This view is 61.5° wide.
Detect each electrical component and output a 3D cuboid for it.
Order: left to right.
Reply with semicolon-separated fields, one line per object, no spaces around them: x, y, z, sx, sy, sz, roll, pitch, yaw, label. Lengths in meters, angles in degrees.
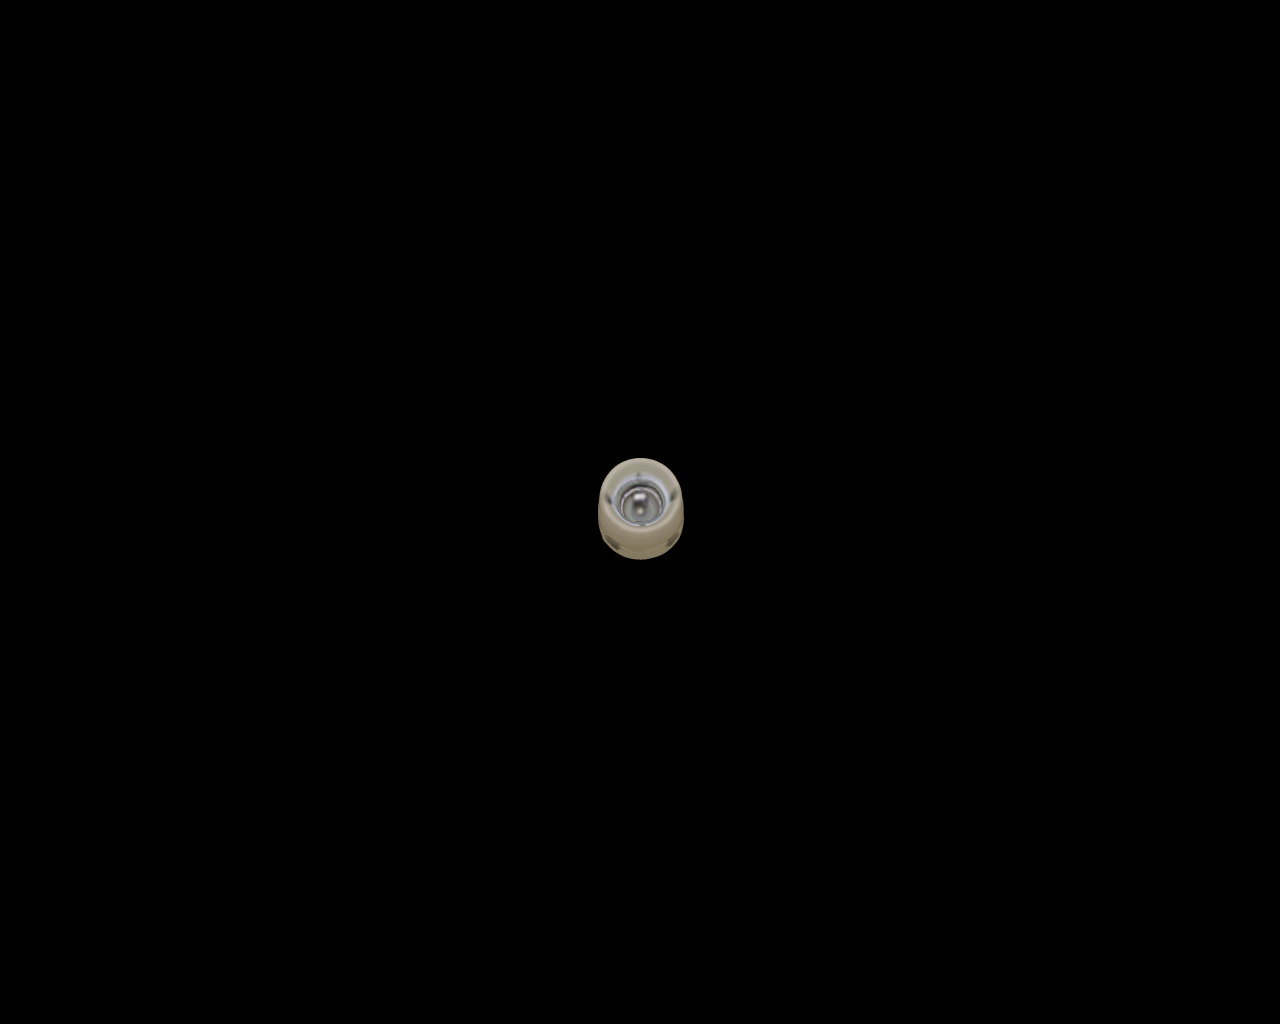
0.001;-0.003;0.650;0.055;0.055;0.047;0;-20;0;electrical component
